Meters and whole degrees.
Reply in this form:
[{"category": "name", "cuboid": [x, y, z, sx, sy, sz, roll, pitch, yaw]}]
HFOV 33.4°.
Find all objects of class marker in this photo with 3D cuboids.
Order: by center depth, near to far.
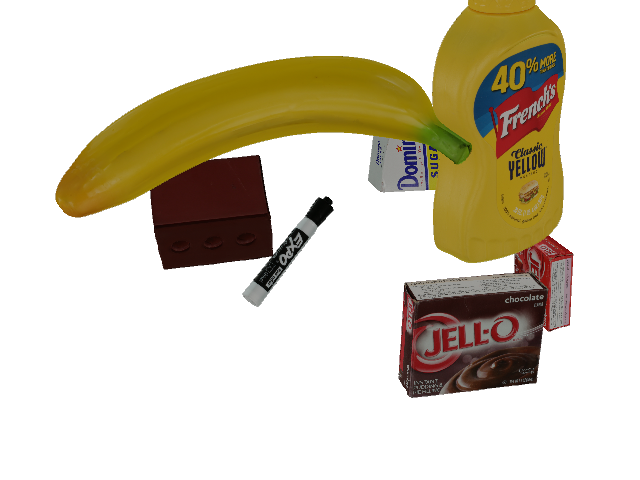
[{"category": "marker", "cuboid": [-0.028, 0.008, 0.975, 0.020, 0.121, 0.020, 35, -14, 10]}]

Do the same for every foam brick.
[{"category": "foam brick", "cuboid": [-0.074, -0.019, 0.719, 0.078, 0.051, 0.053, -7, -32, -4]}]

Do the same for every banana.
[{"category": "banana", "cuboid": [-0.029, -0.055, 0.507, 0.197, 0.037, 0.070, -10, 45, -13]}]

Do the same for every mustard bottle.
[{"category": "mustard bottle", "cuboid": [0.113, -0.087, 0.672, 0.096, 0.192, 0.058, -21, 32, -29]}]

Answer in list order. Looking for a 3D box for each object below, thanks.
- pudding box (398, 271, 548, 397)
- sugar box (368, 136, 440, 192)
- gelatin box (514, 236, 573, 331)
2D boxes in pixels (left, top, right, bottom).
[{"category": "pudding box", "cuboid": [0.122, 0.075, 0.860, 0.113, 0.090, 0.039, -6, 28, -13]}, {"category": "sugar box", "cuboid": [0.149, -0.109, 1.273, 0.176, 0.093, 0.048, -5, 27, -21]}, {"category": "gelatin box", "cuboid": [0.233, 0.039, 1.124, 0.030, 0.089, 0.073, -13, 29, -15]}]
